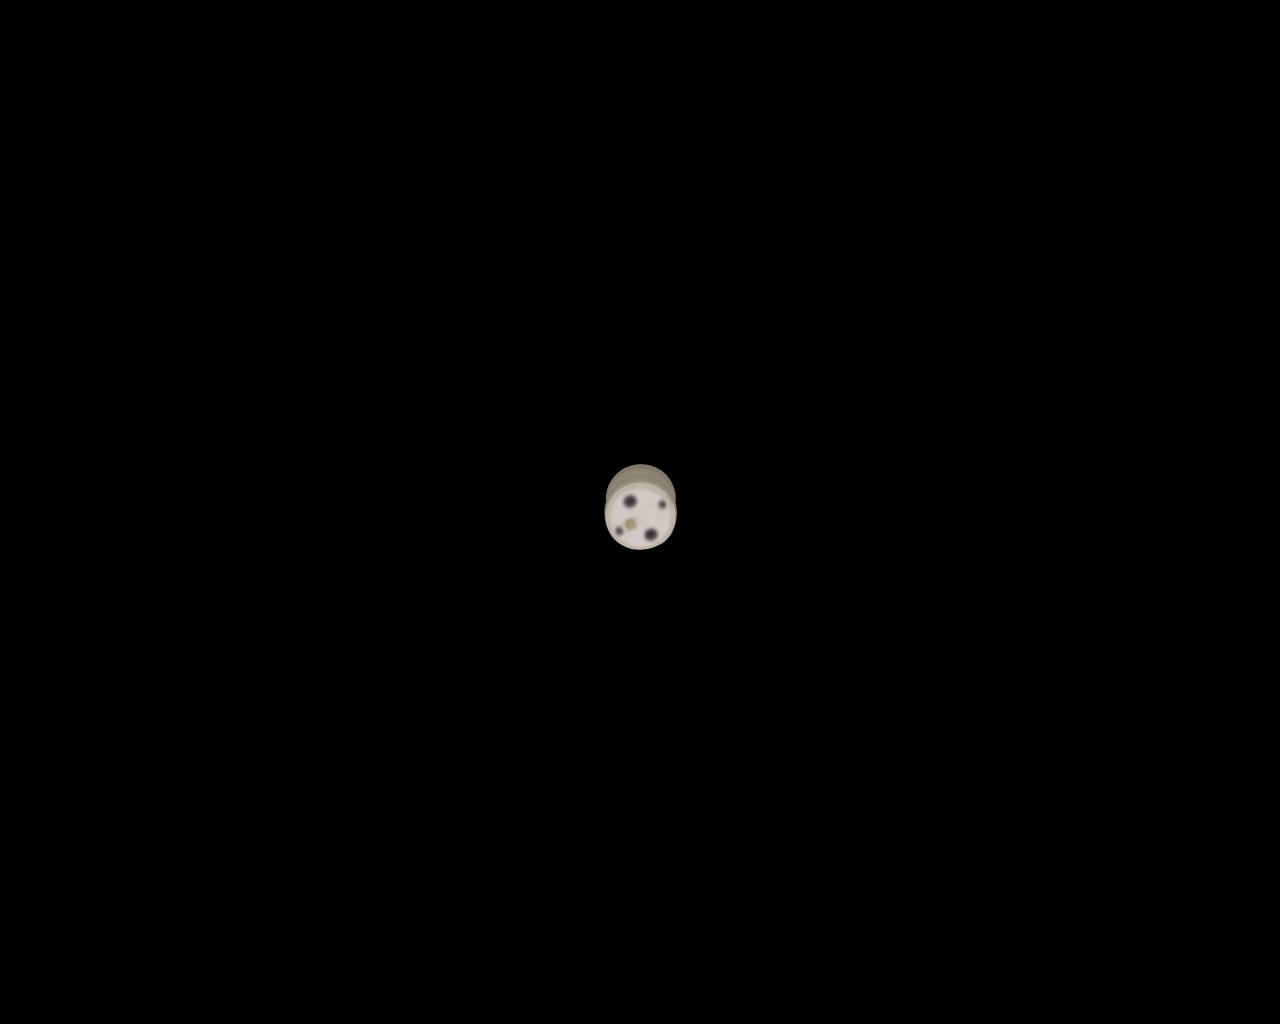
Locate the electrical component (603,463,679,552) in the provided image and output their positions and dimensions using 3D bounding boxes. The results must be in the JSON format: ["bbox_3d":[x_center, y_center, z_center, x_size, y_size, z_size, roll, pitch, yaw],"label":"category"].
[{"bbox_3d":[0.001,-0.003,0.650,0.045,0.044,0.055,0,13,0],"label":"electrical component"}]
